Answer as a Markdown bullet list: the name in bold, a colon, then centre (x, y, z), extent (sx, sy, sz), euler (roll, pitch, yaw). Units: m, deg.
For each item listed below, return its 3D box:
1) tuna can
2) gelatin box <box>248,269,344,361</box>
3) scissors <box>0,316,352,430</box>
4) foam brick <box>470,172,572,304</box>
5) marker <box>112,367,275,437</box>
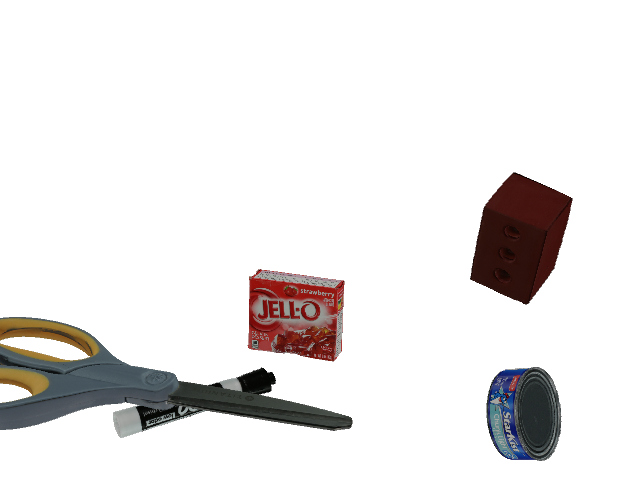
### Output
- **tuna can**: centre (0.189, 0.161, 0.991), extent (0.034, 0.086, 0.085), euler (-9, -6, 38)
- **gelatin box**: centre (-0.024, 0.070, 1.006), extent (0.089, 0.073, 0.030), euler (7, 17, 16)
- **scissors**: centre (-0.095, 0.077, 0.504), extent (0.202, 0.016, 0.096), euler (15, 28, 26)
- **foam brick**: centre (0.155, -0.001, 0.828), extent (0.053, 0.078, 0.051), euler (25, 45, 24)
- **marker**: centre (-0.089, 0.115, 0.768), extent (0.121, 0.020, 0.020), euler (-14, 6, -23)
